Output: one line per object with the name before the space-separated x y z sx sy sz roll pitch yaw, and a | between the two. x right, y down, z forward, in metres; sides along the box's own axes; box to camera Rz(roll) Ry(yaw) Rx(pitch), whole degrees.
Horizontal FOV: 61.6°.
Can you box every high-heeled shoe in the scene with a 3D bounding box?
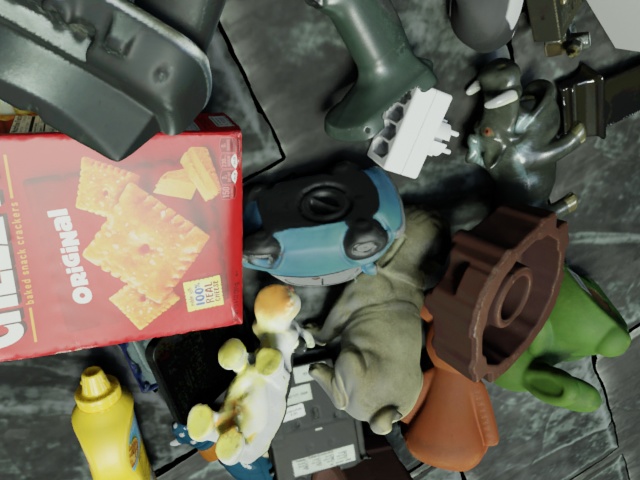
high-heeled shoe | 0.150 -0.290 0.445 0.145 0.086 0.248 0 103 -50

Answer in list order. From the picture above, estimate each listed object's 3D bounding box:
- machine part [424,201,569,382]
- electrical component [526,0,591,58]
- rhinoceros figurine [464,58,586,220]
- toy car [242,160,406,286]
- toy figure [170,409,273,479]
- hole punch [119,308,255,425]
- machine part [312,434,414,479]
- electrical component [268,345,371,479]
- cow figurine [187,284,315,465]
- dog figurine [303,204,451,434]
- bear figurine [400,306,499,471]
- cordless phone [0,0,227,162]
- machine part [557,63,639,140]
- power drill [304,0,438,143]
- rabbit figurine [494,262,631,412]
machine part | 0.176 0.050 0.525 0.179 0.056 0.179 -22 125 -35
electrical component | 0.222 -0.214 0.490 0.078 0.045 0.102 -48 132 -26
rhinoceros figurine | 0.202 -0.094 0.552 0.112 0.073 0.190 -17 124 5
toy car | -0.001 -0.002 0.512 0.162 0.109 0.102 -13 137 -2
toy figure | -0.106 0.236 0.618 0.064 0.058 0.154 -47 115 -3
hole punch | -0.134 0.098 0.533 0.116 0.092 0.142 -38 127 -39
machine part | 0.059 0.356 0.647 0.087 0.201 0.201 -5 116 -19
electrical component | -0.011 0.189 0.603 0.115 0.058 0.134 -7 87 -18
cow figurine | -0.052 0.131 0.527 0.167 0.068 0.098 -65 149 -15
dog figurine | 0.079 0.071 0.537 0.121 0.172 0.190 14 118 -35
bear figurine | 0.160 0.168 0.654 0.120 0.132 0.195 6 83 15
cordless phone | -0.113 -0.150 0.285 0.146 0.089 0.184 29 125 -6
machine part | 0.318 -0.158 0.575 0.139 0.039 0.084 -22 115 -6
power drill | -0.001 -0.182 0.419 0.232 0.086 0.207 -40 119 -15
rabbit figurine | 0.281 0.132 0.655 0.121 0.159 0.170 21 123 -36
